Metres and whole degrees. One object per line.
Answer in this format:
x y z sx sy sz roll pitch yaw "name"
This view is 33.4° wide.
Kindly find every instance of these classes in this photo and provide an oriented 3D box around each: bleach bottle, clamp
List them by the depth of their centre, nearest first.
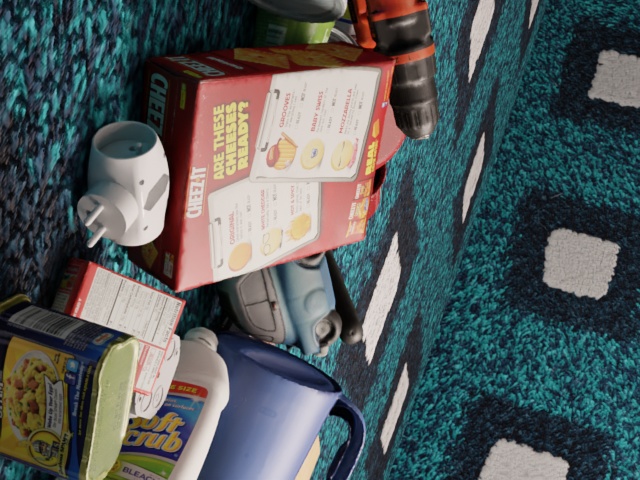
-0.140 0.157 0.848 0.250 0.102 0.068 -69 175 -52 "bleach bottle"
-0.007 0.001 1.082 0.165 0.036 0.210 -136 -151 -68 "clamp"

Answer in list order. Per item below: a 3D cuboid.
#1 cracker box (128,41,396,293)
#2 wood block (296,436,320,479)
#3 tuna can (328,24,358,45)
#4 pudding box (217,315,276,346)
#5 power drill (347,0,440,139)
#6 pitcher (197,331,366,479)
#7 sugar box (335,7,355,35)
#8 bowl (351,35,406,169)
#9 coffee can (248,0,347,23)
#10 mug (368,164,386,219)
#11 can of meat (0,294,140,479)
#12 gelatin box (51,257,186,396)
-0.044 -0.066 0.840 0.213 0.072 0.164 -15 122 -44 "cracker box"
-0.078 0.308 1.238 0.090 0.091 0.206 84 25 -57 "wood block"
0.000 -0.164 1.018 0.034 0.086 0.086 -24 -140 59 "tuna can"
-0.081 0.115 1.117 0.113 0.039 0.090 87 24 -52 "pudding box"
0.065 -0.198 0.978 0.187 0.057 0.184 -108 -174 -69 "power drill"
-0.076 0.219 0.994 0.144 0.149 0.243 20 95 -43 "pitcher"
0.034 -0.249 1.153 0.093 0.048 0.176 31 79 -76 "sugar box"
0.039 -0.126 1.100 0.161 0.055 0.162 -14 120 -26 "bowl"
-0.008 -0.259 0.849 0.102 0.103 0.140 56 51 -72 "coffee can"
0.039 -0.075 1.257 0.117 0.093 0.081 -46 163 -14 "mug"
-0.165 0.094 0.663 0.057 0.084 0.102 -37 141 -68 "can of meat"
-0.145 0.061 0.739 0.089 0.030 0.073 28 76 -42 "gelatin box"
